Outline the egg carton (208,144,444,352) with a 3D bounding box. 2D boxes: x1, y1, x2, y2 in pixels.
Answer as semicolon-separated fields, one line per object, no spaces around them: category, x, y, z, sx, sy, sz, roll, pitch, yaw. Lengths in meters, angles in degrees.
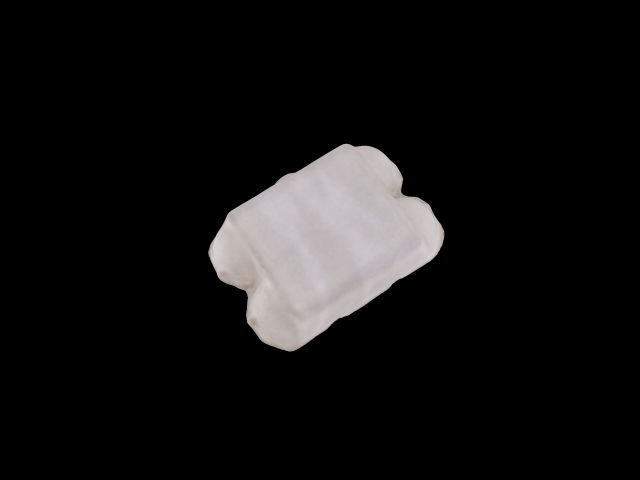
egg carton;0.004;0.001;0.400;0.150;0.069;0.107;-33;74;-11
